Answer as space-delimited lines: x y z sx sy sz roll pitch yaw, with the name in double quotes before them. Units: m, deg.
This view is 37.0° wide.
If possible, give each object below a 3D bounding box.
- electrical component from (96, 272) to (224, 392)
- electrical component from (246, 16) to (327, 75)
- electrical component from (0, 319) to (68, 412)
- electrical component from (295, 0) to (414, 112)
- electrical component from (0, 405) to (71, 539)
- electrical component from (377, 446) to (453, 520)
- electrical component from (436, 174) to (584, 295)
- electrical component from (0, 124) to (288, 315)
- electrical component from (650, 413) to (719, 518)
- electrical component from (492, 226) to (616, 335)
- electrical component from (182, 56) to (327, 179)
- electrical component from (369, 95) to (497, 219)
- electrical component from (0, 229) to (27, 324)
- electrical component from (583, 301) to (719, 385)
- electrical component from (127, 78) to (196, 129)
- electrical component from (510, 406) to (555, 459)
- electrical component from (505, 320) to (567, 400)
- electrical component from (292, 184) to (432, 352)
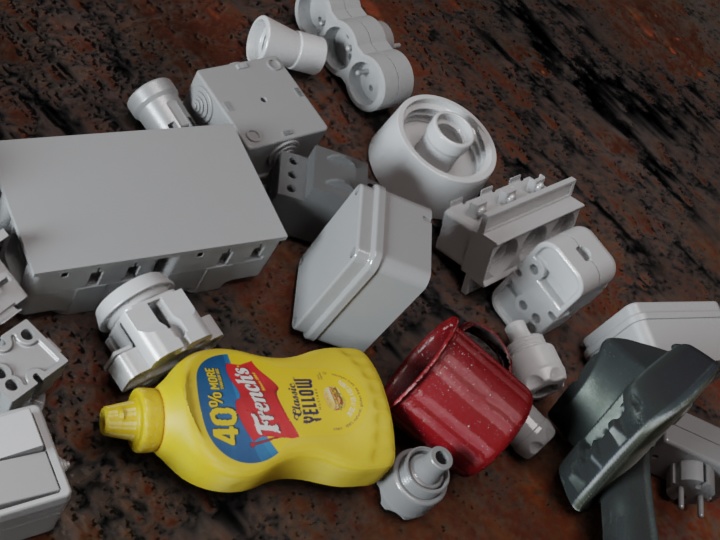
"electrical component" -0.139 0.039 0.716 0.078 0.058 0.057 -25 74 -41
"electrical component" -0.062 -0.196 0.953 0.065 0.044 0.044 9 52 -31
"electrical component" -0.212 0.068 0.652 0.048 0.055 0.066 43 46 6
"electrical component" 0.006 -0.209 0.994 0.074 0.052 0.138 -20 68 -40
"electrical component" -0.209 0.119 0.610 0.096 0.061 0.061 -11 63 -36
"electrical component" 0.041 0.142 0.739 0.043 0.062 0.043 16 50 -20
"electrical component" 0.127 -0.037 0.924 0.121 0.078 0.063 -23 48 -40
"electrical component" -0.161 -0.037 0.759 0.186 0.060 0.105 -10 62 -35
"electrical component" 0.266 0.163 0.865 0.083 0.047 0.075 25 48 -12
"electrical component" 0.162 0.010 0.887 0.059 0.095 0.053 -23 70 -40
"electrical component" -0.086 -0.124 0.877 0.100 0.048 0.099 -21 68 -39
"electrical component" 0.069 -0.105 0.945 0.108 0.060 0.108 16 50 -20
"electrical component" -0.266 0.029 0.643 0.063 0.079 0.121 56 45 -12
"electrical component" 0.256 0.068 0.911 0.113 0.078 0.057 0 59 -30
"electrical component" -0.154 -0.121 0.843 0.040 0.040 0.046 -26 78 -41
"electrical component" 0.119 0.113 0.826 0.061 0.035 0.035 46 47 11
"electrical component" 0.136 0.070 0.863 0.043 0.043 0.062 -3 57 -32
"electrical component" 0.000 0.000 0.788 0.057 0.113 0.078 21 48 -20
